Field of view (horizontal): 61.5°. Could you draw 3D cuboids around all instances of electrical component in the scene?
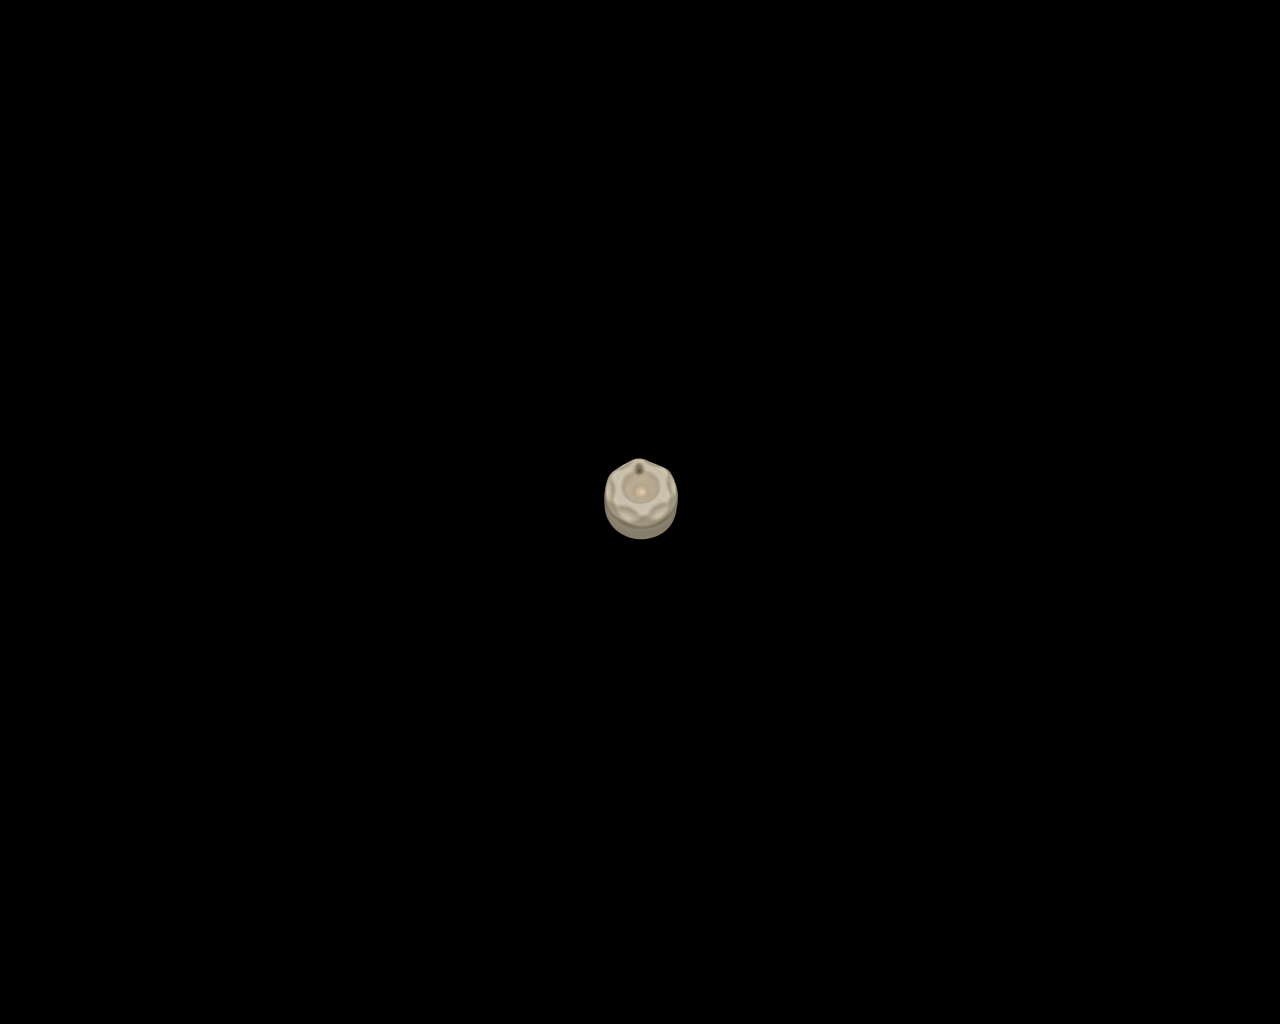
[{"bbox_3d":[0.001,-0.003,0.650,0.043,0.043,0.062,0,-25,0],"label":"electrical component"}]
